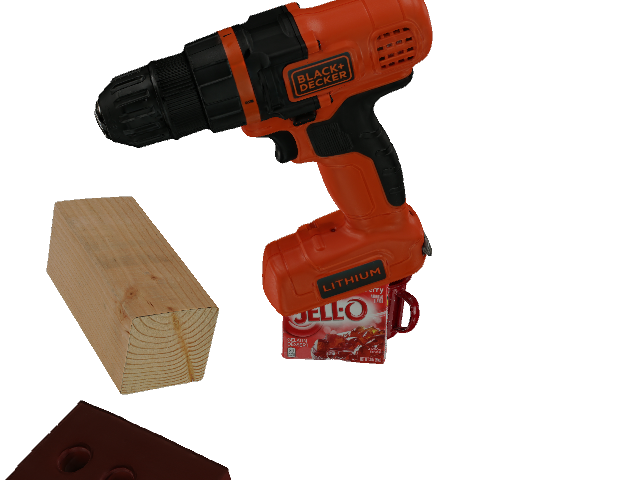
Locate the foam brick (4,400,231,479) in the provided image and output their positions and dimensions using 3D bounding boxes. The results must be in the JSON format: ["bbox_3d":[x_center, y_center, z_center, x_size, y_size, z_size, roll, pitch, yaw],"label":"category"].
[{"bbox_3d":[-0.078,0.112,0.431,0.078,0.051,0.052,19,44,24],"label":"foam brick"}]

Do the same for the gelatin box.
[{"bbox_3d":[0.012,0.064,0.905,0.089,0.073,0.030,3,16,6],"label":"gelatin box"}]

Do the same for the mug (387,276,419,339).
[{"bbox_3d":[0.072,0.075,1.311,0.117,0.081,0.093,23,32,32],"label":"mug"}]

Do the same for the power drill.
[{"bbox_3d":[-0.017,-0.042,0.611,0.184,0.187,0.057,-17,43,-2],"label":"power drill"}]

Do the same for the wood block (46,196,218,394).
[{"bbox_3d":[-0.192,0.047,1.060,0.090,0.091,0.206,-6,35,-34],"label":"wood block"}]
